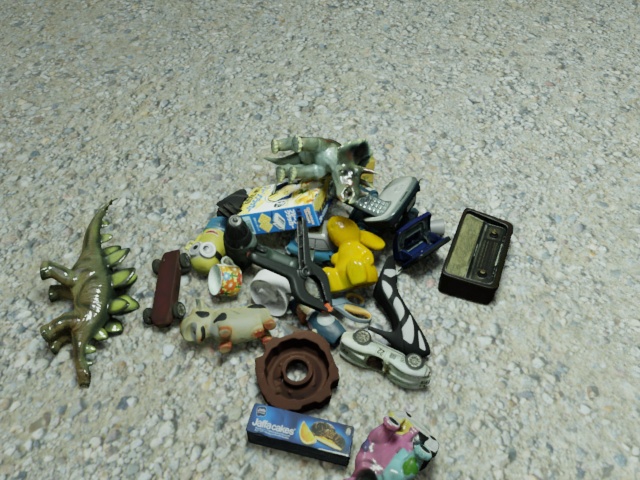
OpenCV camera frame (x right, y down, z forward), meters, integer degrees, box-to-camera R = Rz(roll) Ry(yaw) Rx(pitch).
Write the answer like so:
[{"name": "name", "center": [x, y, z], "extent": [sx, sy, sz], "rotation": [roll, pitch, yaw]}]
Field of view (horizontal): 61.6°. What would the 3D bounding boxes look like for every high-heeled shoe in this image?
[{"name": "high-heeled shoe", "center": [0.191, 0.145, 1.207], "extent": [0.145, 0.086, 0.249], "rotation": [19, 52, 1]}]

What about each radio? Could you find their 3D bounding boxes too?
[{"name": "radio", "center": [0.377, 0.037, 1.293], "extent": [0.131, 0.073, 0.229], "rotation": [19, 54, 14]}]

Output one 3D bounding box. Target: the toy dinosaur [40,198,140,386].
[{"name": "toy dinosaur", "center": [-0.517, 0.097, 1.216], "extent": [0.199, 0.105, 0.471], "rotation": [-6, 61, -16]}]

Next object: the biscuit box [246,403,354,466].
[{"name": "biscuit box", "center": [-0.038, 0.370, 1.026], "extent": [0.203, 0.062, 0.059], "rotation": [11, 52, 7]}]

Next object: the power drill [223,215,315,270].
[{"name": "power drill", "center": [-0.120, 0.029, 1.210], "extent": [0.207, 0.232, 0.086], "rotation": [15, 66, -8]}]

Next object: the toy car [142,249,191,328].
[{"name": "toy car", "center": [-0.348, 0.110, 1.235], "extent": [0.089, 0.053, 0.202], "rotation": [-16, 49, 13]}]

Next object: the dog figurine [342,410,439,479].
[{"name": "dog figurine", "center": [0.103, 0.423, 0.969], "extent": [0.109, 0.191, 0.219], "rotation": [40, 95, 23]}]

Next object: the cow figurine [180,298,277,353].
[{"name": "cow figurine", "center": [-0.202, 0.178, 1.156], "extent": [0.195, 0.085, 0.127], "rotation": [-6, 30, -17]}]

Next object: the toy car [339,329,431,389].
[{"name": "toy car", "center": [0.134, 0.250, 1.118], "extent": [0.202, 0.073, 0.056], "rotation": [23, 51, 17]}]

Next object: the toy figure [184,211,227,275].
[{"name": "toy figure", "center": [-0.252, 0.006, 1.303], "extent": [0.082, 0.089, 0.180], "rotation": [-16, 33, 30]}]

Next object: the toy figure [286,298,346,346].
[{"name": "toy figure", "center": [-0.010, 0.172, 1.192], "extent": [0.155, 0.057, 0.064], "rotation": [37, 21, 27]}]

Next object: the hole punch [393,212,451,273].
[{"name": "hole punch", "center": [0.231, 0.005, 1.282], "extent": [0.142, 0.115, 0.092], "rotation": [-34, 81, -22]}]

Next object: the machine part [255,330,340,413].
[{"name": "machine part", "center": [-0.048, 0.274, 1.108], "extent": [0.179, 0.056, 0.179], "rotation": [0, 52, 0]}]

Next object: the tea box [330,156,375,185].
[{"name": "tea box", "center": [0.057, -0.182, 1.448], "extent": [0.170, 0.098, 0.068], "rotation": [-15, 52, -10]}]

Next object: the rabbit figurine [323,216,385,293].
[{"name": "rabbit figurine", "center": [0.076, 0.024, 1.222], "extent": [0.162, 0.122, 0.173], "rotation": [-9, 75, -42]}]

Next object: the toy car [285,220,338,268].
[{"name": "toy car", "center": [-0.003, -0.004, 1.302], "extent": [0.162, 0.102, 0.109], "rotation": [10, 51, 4]}]

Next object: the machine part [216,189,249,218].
[{"name": "machine part", "center": [-0.213, -0.088, 1.296], "extent": [0.084, 0.039, 0.139], "rotation": [-25, 18, 3]}]

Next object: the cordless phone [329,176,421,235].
[{"name": "cordless phone", "center": [0.126, -0.109, 1.264], "extent": [0.184, 0.088, 0.146], "rotation": [28, 65, 19]}]

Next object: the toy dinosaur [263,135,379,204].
[{"name": "toy dinosaur", "center": [-0.003, -0.193, 1.279], "extent": [0.192, 0.131, 0.405], "rotation": [0, 16, -20]}]

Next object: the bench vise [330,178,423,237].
[{"name": "bench vise", "center": [0.125, -0.096, 1.370], "extent": [0.241, 0.128, 0.224], "rotation": [37, 57, 20]}]
